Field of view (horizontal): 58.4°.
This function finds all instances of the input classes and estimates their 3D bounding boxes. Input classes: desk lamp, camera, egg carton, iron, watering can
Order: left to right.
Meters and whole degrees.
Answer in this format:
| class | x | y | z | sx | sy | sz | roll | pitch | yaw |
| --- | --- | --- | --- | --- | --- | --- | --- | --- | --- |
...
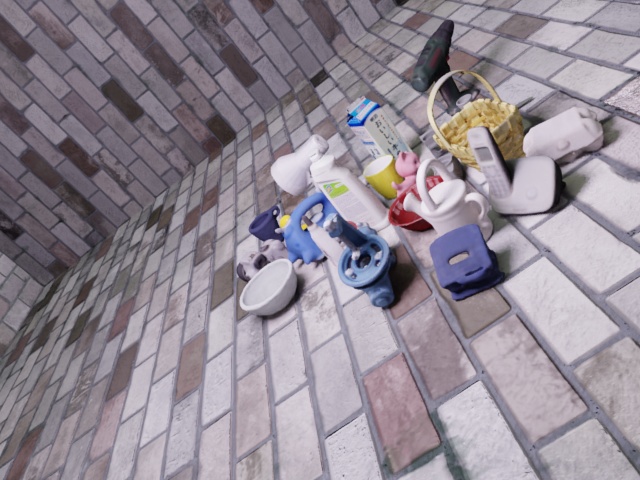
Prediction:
| class | x | y | z | sx | sy | sz | roll | pitch | yaw |
| --- | --- | --- | --- | --- | --- | --- | --- | --- | --- |
| camera | -0.170 | 0.065 | 1.584 | 0.136 | 0.101 | 0.143 | -3 | 44 | 53 |
| iron | -0.006 | -0.058 | 1.505 | 0.118 | 0.142 | 0.259 | -1 | 46 | 54 |
| desk lamp | -0.003 | -0.184 | 1.621 | 0.203 | 0.214 | 0.118 | -28 | 28 | 25 |
| watering can | 0.240 | -0.071 | 1.115 | 0.172 | 0.194 | 0.101 | -23 | 30 | 33 |
| egg carton | 0.479 | -0.198 | 1.135 | 0.150 | 0.069 | 0.107 | -27 | 28 | 28 |

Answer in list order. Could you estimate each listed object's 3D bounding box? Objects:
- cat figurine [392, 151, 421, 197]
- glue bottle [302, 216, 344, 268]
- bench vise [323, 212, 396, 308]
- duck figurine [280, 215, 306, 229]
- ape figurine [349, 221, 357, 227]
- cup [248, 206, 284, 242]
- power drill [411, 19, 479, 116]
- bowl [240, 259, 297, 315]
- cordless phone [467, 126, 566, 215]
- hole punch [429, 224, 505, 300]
| class | x | y | z | sx | sy | sz | roll | pitch | yaw |
| --- | --- | --- | --- | --- | --- | --- | --- | --- | --- |
| cat figurine | 0.212 | -0.158 | 1.388 | 0.067 | 0.118 | 0.128 | -7 | 41 | 50 |
| glue bottle | 0.012 | 0.005 | 1.338 | 0.037 | 0.173 | 0.078 | -46 | 26 | -11 |
| bench vise | 0.069 | 0.016 | 1.184 | 0.121 | 0.220 | 0.207 | -39 | 25 | 4 |
| duck figurine | -0.075 | -0.033 | 1.627 | 0.077 | 0.086 | 0.104 | -49 | 26 | -18 |
| ape figurine | 0.087 | -0.011 | 1.356 | 0.078 | 0.092 | 0.076 | -43 | 25 | -5 |
| cup | -0.144 | -0.036 | 1.719 | 0.118 | 0.095 | 0.091 | -50 | 27 | -19 |
| power drill | 0.350 | -0.465 | 1.587 | 0.075 | 0.209 | 0.230 | 0 | 46 | 54 |
| bowl | -0.115 | 0.131 | 1.429 | 0.167 | 0.075 | 0.167 | -32 | 26 | 18 |
| cordless phone | 0.358 | -0.137 | 1.067 | 0.147 | 0.185 | 0.094 | -2 | 45 | 53 |
| hole punch | 0.261 | 0.038 | 1.031 | 0.108 | 0.091 | 0.101 | -28 | 28 | 25 |
